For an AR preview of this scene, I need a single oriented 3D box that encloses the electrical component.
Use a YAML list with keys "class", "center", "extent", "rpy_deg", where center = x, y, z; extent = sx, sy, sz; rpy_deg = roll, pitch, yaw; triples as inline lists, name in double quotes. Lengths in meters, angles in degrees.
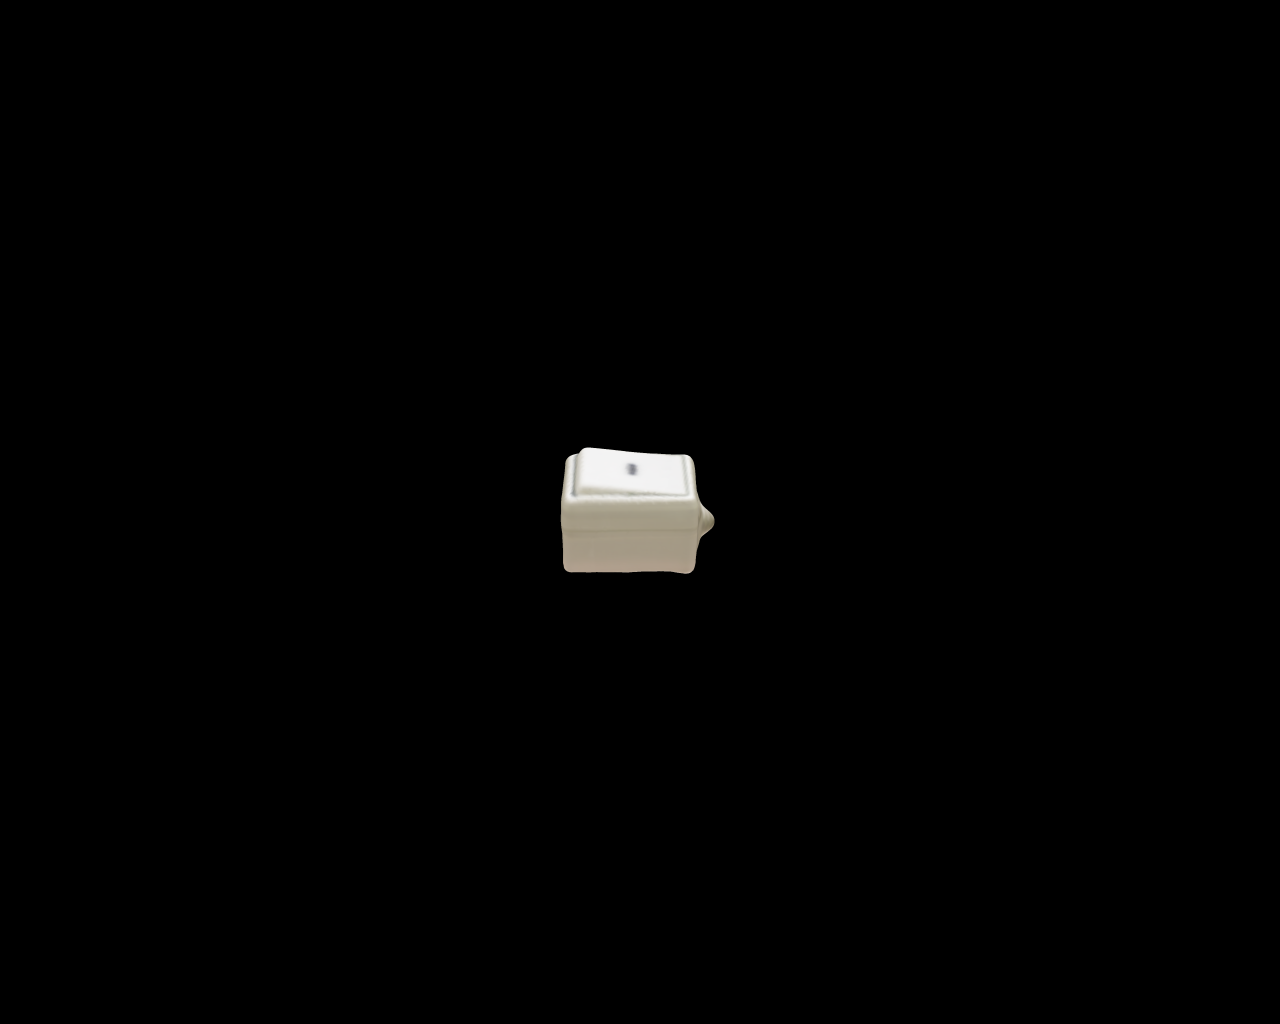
- class: "electrical component"
  center: [0.001, -0.003, 0.650]
  extent: [0.096, 0.061, 0.062]
  rpy_deg: [0, 32, 0]
